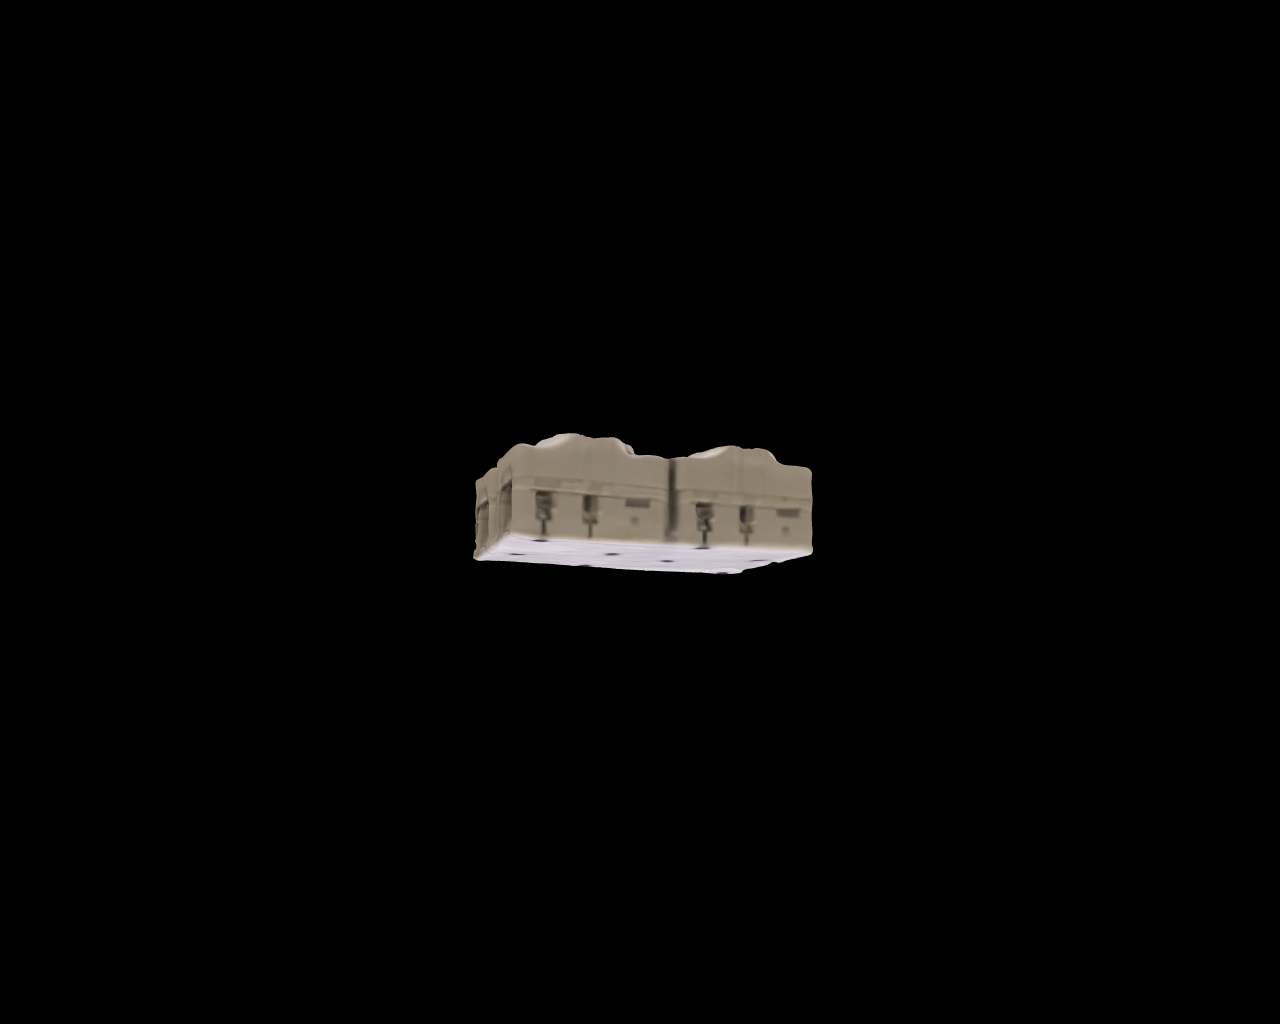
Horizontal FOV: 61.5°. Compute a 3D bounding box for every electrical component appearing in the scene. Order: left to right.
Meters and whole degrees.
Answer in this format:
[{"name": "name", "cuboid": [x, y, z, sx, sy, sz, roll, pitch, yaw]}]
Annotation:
[{"name": "electrical component", "cuboid": [0.001, -0.003, 0.650, 0.186, 0.060, 0.105, 4, -11, -20]}]
